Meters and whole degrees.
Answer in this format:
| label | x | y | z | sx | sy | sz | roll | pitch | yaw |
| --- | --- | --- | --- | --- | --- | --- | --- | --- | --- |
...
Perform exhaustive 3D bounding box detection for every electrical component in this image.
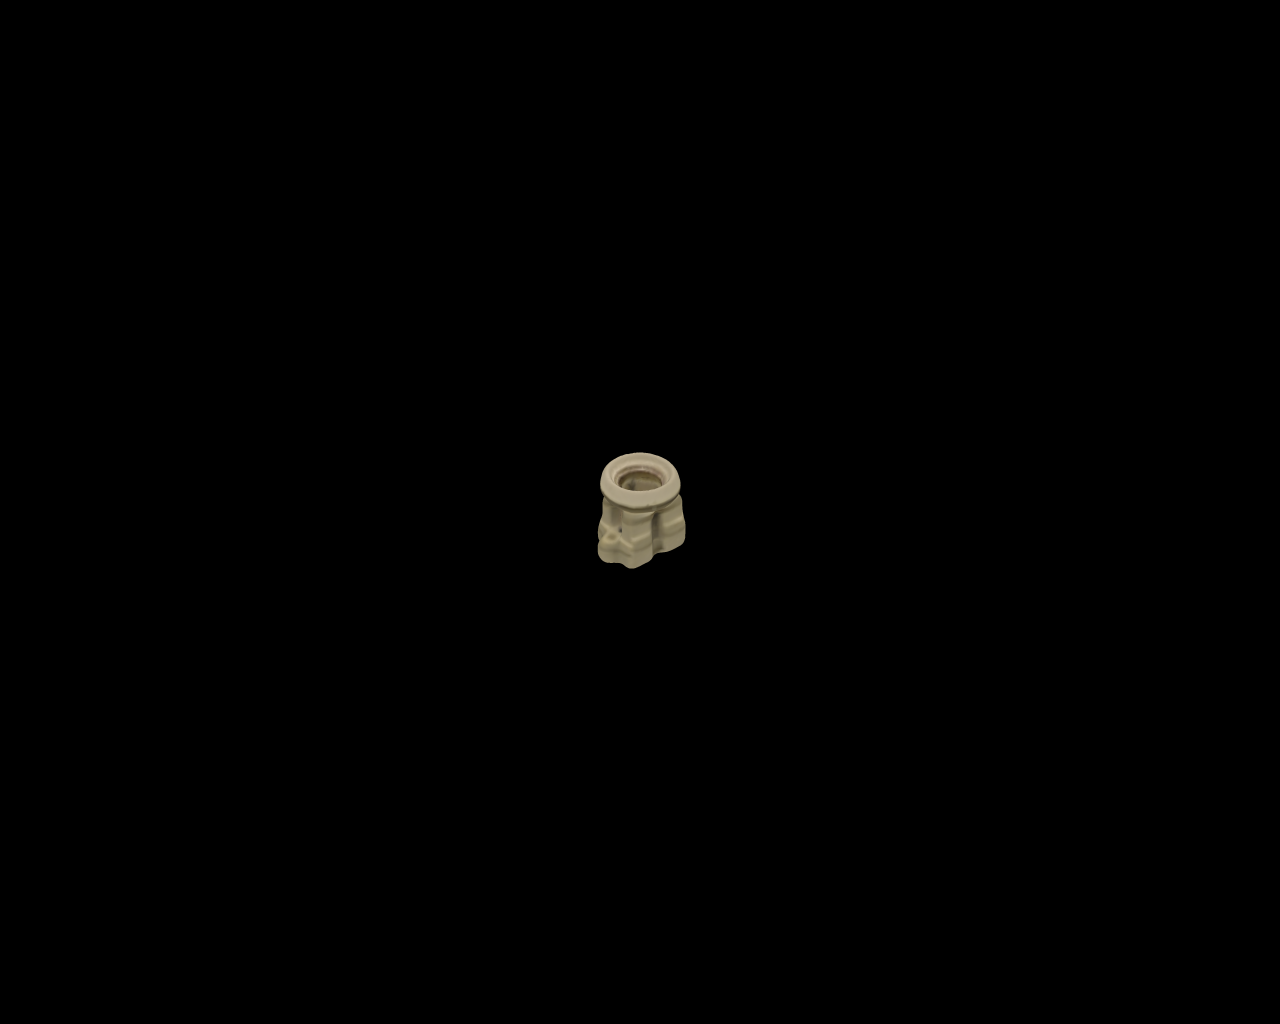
| label | x | y | z | sx | sy | sz | roll | pitch | yaw |
| --- | --- | --- | --- | --- | --- | --- | --- | --- | --- |
| electrical component | 0.001 | -0.003 | 0.650 | 0.066 | 0.055 | 0.048 | -26 | 46 | -28 |
